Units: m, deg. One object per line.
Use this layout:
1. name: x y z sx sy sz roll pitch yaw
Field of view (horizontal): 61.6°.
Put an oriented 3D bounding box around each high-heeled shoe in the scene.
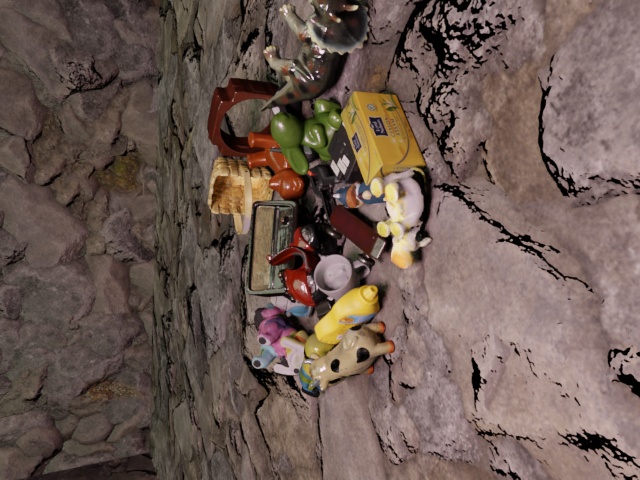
1. high-heeled shoe: -0.044 -0.302 1.324 0.145 0.086 0.248 6 77 28

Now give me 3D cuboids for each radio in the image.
1. radio: -0.099 0.021 1.290 0.131 0.073 0.229 -2 80 26

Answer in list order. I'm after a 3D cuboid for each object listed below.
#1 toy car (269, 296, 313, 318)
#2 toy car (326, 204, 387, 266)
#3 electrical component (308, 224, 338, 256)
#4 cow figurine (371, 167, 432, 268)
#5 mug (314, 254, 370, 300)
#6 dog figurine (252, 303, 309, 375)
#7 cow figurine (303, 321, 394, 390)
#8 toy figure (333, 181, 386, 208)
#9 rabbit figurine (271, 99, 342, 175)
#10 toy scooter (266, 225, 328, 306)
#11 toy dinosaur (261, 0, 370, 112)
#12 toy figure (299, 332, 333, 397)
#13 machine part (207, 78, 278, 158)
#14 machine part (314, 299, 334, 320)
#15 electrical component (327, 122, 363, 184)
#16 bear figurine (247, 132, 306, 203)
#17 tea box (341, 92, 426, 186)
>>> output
1. toy car: -0.081 0.123 1.363 0.162 0.103 0.109 47 131 49
2. toy car: 0.081 -0.018 1.102 0.202 0.053 0.089 40 106 53
3. electrical component: -0.003 -0.004 1.266 0.119 0.048 0.074 13 102 60
4. cow figurine: 0.153 -0.038 0.941 0.068 0.098 0.167 19 128 54
5. mug: 0.054 0.079 1.119 0.081 0.109 0.107 60 -175 31
6. dog figurine: -0.090 0.238 1.398 0.219 0.192 0.108 -70 -10 -65
7. cow figurine: 0.050 0.243 1.097 0.194 0.127 0.085 -57 41 44
8. toy figure: 0.088 -0.093 1.055 0.155 0.064 0.057 -12 79 50
9. rabbit figurine: -0.035 -0.234 1.181 0.121 0.170 0.159 61 141 42
10. toy scooter: -0.054 0.064 1.181 0.135 0.075 0.184 -16 70 21
11. toy dinosaur: -0.018 -0.391 1.171 0.192 0.131 0.404 53 143 23
12. toy figure: -0.006 0.290 1.244 0.082 0.089 0.180 53 134 37
13. machine part: -0.191 -0.323 1.438 0.087 0.201 0.201 -116 36 -42
14. machine part: 0.002 0.118 1.275 0.084 0.039 0.139 145 118 -63
15. electrical component: 0.069 -0.184 1.109 0.115 0.058 0.134 65 145 40
16. bear figurine: -0.112 -0.175 1.381 0.120 0.132 0.196 107 155 -56
17. tea box: 0.113 -0.185 0.984 0.068 0.098 0.170 -52 49 52
